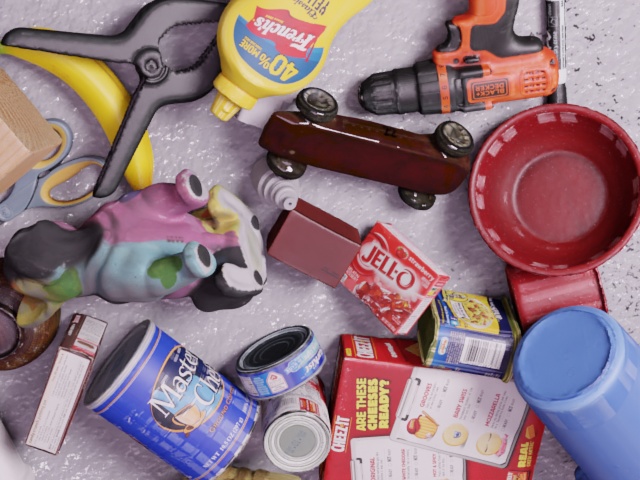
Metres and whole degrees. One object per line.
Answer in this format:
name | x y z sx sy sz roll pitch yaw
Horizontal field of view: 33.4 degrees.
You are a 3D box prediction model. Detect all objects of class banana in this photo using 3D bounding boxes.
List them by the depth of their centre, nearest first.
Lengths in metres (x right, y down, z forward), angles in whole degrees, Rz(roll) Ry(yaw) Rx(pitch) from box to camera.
banana | -0.211 -0.130 0.978 0.070 0.037 0.197 -39 107 24

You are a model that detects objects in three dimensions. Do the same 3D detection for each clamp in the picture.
clamp | -0.161 -0.159 0.941 0.210 0.036 0.164 -38 110 -7

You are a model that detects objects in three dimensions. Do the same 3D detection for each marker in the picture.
marker | 0.220 -0.178 0.992 0.020 0.020 0.121 -6 110 -1

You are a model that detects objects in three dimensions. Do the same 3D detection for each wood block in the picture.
wood block | -0.346 -0.054 0.957 0.206 0.090 0.090 -38 96 11

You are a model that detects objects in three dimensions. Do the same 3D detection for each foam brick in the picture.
foam brick | -0.007 0.001 1.025 0.078 0.051 0.053 28 106 -12

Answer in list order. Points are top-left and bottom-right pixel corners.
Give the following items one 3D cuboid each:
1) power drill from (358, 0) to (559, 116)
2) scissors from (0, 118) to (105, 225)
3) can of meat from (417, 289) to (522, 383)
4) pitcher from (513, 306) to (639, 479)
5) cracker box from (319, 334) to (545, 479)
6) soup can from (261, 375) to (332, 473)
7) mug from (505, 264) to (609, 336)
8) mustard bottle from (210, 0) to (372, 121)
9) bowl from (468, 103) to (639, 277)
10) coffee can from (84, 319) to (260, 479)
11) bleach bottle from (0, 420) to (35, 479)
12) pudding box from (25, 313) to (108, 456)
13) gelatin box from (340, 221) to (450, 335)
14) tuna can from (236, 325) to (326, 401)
power drill | 0.117 -0.201 0.946 0.184 0.057 0.187 -8 123 2
scissors | -0.298 -0.048 1.010 0.202 0.016 0.096 -20 108 3
can of meat | 0.142 0.090 1.039 0.084 0.102 0.057 10 113 -5
pitcher | 0.291 0.160 1.010 0.149 0.145 0.242 -53 130 -8
cracker box | 0.114 0.190 1.089 0.213 0.072 0.164 7 108 -5
soup can | -0.025 0.176 1.058 0.068 0.102 0.068 -1 109 -4
mug | 0.232 0.060 1.047 0.081 0.093 0.117 -14 140 7
mustard bottle | -0.032 -0.182 0.910 0.096 0.058 0.192 33 103 -21
bowl | 0.223 -0.044 1.000 0.162 0.055 0.162 -2 84 17
coffee can | -0.144 0.160 1.046 0.140 0.103 0.103 39 103 -15
bleach bottle | -0.377 0.155 1.054 0.102 0.068 0.251 -18 107 3
pudding box | -0.246 0.139 1.040 0.039 0.090 0.113 18 107 -9
gelatin box | 0.069 0.036 1.028 0.089 0.030 0.073 44 107 27
tuna can | -0.039 0.119 1.047 0.086 0.086 0.034 -24 107 5
